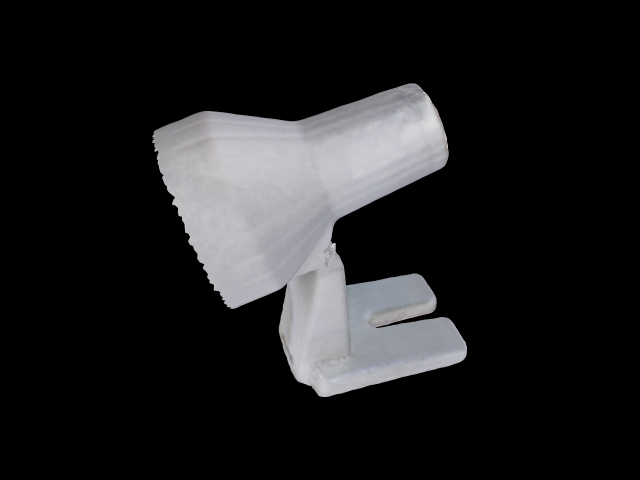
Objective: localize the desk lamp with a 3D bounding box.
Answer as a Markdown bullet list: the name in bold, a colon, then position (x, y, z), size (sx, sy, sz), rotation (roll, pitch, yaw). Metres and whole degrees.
- **desk lamp**: position (0.004, 0.001, 0.400), size (0.203, 0.214, 0.117), rotation (-11, 39, -13)
